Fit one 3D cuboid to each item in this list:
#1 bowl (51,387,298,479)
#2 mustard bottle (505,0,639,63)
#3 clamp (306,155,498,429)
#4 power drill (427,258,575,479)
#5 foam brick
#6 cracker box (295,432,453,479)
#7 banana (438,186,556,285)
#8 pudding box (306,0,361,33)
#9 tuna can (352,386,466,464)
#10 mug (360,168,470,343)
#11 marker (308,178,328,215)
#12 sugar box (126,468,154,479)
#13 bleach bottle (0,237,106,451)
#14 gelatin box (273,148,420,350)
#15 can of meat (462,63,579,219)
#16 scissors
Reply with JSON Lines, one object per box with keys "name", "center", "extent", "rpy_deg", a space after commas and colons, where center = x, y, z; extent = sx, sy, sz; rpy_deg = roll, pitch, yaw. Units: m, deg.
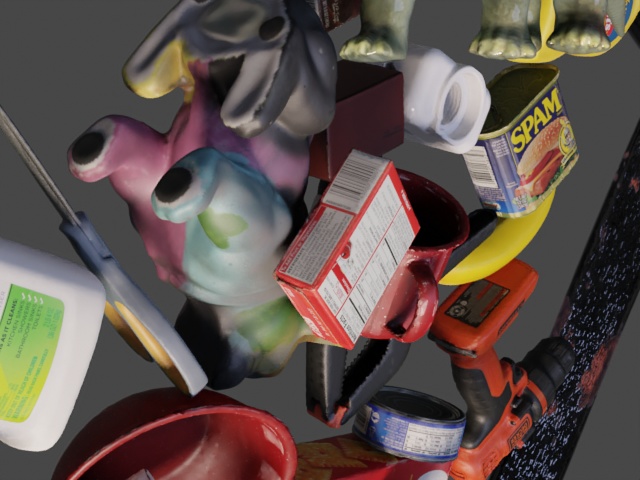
{"name": "bowl", "center": [-0.096, 0.139, 0.630], "extent": [0.162, 0.055, 0.162], "rpy_deg": [-19, 136, -20]}
{"name": "mustard bottle", "center": [0.215, -0.199, 0.880], "extent": [0.191, 0.058, 0.096], "rpy_deg": [-15, 110, -47]}
{"name": "clamp", "center": [0.039, 0.035, 0.787], "extent": [0.164, 0.036, 0.210], "rpy_deg": [35, 82, -40]}
{"name": "power drill", "center": [0.167, 0.106, 0.958], "extent": [0.184, 0.057, 0.187], "rpy_deg": [-44, 135, -30]}
{"name": "foam brick", "center": [0.012, -0.079, 0.694], "extent": [0.078, 0.051, 0.053], "rpy_deg": [-29, 128, -40]}
{"name": "cracker box", "center": [0.007, 0.237, 0.811], "extent": [0.213, 0.072, 0.164], "rpy_deg": [3, 103, -52]}
{"name": "banana", "center": [0.152, -0.016, 0.908], "extent": [0.069, 0.037, 0.197], "rpy_deg": [50, 60, -16]}
{"name": "pudding box", "center": [0.010, -0.194, 0.650], "extent": [0.089, 0.039, 0.113], "rpy_deg": [-36, 131, -37]}
{"name": "tuna can", "center": [0.070, 0.143, 0.835], "extent": [0.085, 0.086, 0.034], "rpy_deg": [5, 100, -51]}
{"name": "mug", "center": [0.045, 0.017, 0.688], "extent": [0.093, 0.117, 0.082], "rpy_deg": [-1, 128, -26]}
{"name": "marker", "center": [-0.005, 0.001, 0.735], "extent": [0.020, 0.020, 0.121], "rpy_deg": [14, 95, -52]}
{"name": "sugar box", "center": [-0.148, 0.205, 0.577], "extent": [0.176, 0.048, 0.093], "rpy_deg": [-29, 137, -8]}
{"name": "bleach bottle", "center": [-0.214, 0.030, 0.462], "extent": [0.250, 0.068, 0.102], "rpy_deg": [20, 90, -50]}
{"name": "gelatin box", "center": [0.016, 0.006, 0.592], "extent": [0.089, 0.030, 0.073], "rpy_deg": [-58, 149, -17]}
{"name": "can of meat", "center": [0.158, -0.079, 0.854], "extent": [0.102, 0.058, 0.084], "rpy_deg": [-44, 125, -29]}
{"name": "scissors", "center": [-0.129, 0.003, 0.575], "extent": [0.016, 0.096, 0.201], "rpy_deg": [-40, 103, -21]}
